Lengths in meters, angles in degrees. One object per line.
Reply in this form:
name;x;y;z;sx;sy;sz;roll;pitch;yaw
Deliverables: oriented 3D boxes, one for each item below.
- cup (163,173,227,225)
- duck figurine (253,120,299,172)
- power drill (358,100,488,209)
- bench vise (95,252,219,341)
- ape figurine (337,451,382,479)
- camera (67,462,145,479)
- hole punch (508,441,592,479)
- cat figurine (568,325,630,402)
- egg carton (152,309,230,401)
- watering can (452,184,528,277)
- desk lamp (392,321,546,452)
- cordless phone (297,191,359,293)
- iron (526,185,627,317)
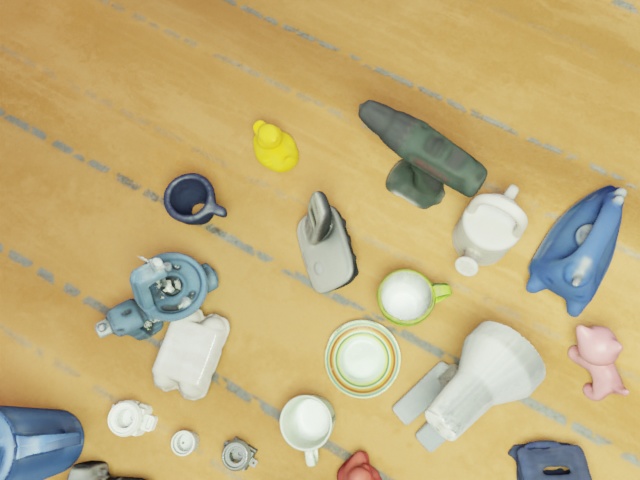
cup;-0.214;-0.060;1.039;0.117;0.095;0.092;22;78;9
duck figurine;-0.087;-0.180;1.067;0.077;0.086;0.104;-40;76;-7
power drill;0.165;-0.133;0.973;0.229;0.208;0.076;29;79;11
bench vise;-0.274;0.100;0.936;0.121;0.220;0.207;39;81;13
ape figurine;0.063;0.376;0.906;0.076;0.092;0.078;2;75;5
camera;-0.343;0.434;0.914;0.136;0.101;0.143;1;75;4
hole punch;0.360;0.365;0.889;0.108;0.091;0.101;-4;75;3
cat figurine;0.452;0.191;0.915;0.067;0.118;0.128;-21;75;-1
egg carton;-0.222;0.194;0.986;0.107;0.069;0.150;16;77;8
watering can;0.281;-0.018;0.942;0.101;0.194;0.173;10;76;7
desk lamp;0.221;0.231;0.871;0.203;0.213;0.118;-42;76;-7
cordless phone;0.009;0.003;0.960;0.094;0.185;0.147;-20;75;-1
iron;0.453;-0.008;0.955;0.118;0.141;0.258;30;79;11
